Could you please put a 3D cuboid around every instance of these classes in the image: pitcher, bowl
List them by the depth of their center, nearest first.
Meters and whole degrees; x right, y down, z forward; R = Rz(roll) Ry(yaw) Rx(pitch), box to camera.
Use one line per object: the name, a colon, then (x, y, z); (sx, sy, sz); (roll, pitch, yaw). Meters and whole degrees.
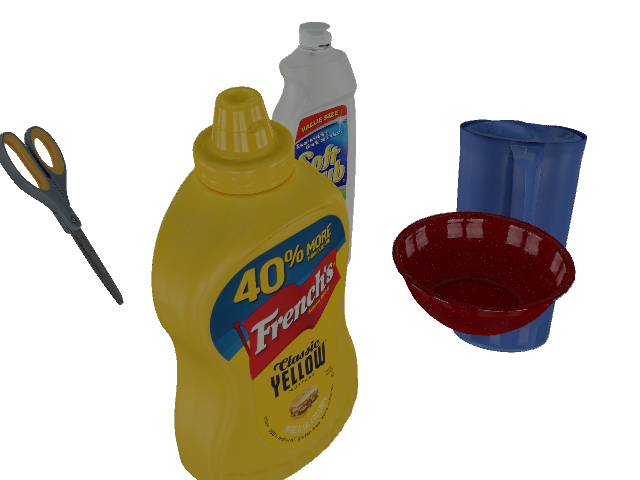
bowl: (0.142, 0.037, 0.956); (0.162, 0.055, 0.162); (2, 32, -2)
pitcher: (0.205, -0.004, 1.150); (0.148, 0.243, 0.145); (-9, 20, -38)

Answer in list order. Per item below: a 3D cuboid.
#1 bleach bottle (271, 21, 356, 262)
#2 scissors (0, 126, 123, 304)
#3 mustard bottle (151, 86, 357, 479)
bleach bottle: (-0.015, -0.091, 1.067); (0.102, 0.251, 0.068); (-7, 28, -15)
scissors: (-0.250, -0.034, 1.068); (0.016, 0.201, 0.096); (-26, 27, 22)
mustard bottle: (-0.028, 0.020, 0.470); (0.096, 0.192, 0.058); (-31, 45, -32)
